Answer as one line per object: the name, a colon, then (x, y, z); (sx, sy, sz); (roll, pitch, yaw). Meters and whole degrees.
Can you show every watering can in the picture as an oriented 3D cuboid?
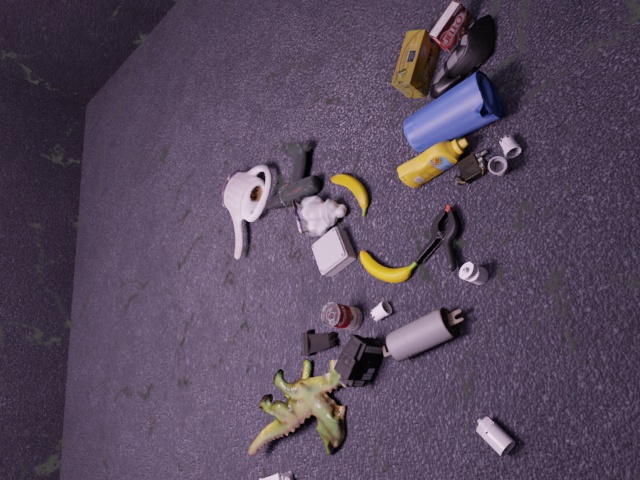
watering can: (-0.283, -0.121, 1.874); (0.226, 0.103, 0.347); (26, 93, 46)

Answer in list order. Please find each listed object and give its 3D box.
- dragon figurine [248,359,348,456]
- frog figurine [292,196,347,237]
dragon figurine: (-0.039, 0.492, 1.430); (0.245, 0.121, 0.408); (31, 98, 37)
frog figurine: (0.005, -0.081, 1.612); (0.159, 0.120, 0.141); (-14, 51, 1)
